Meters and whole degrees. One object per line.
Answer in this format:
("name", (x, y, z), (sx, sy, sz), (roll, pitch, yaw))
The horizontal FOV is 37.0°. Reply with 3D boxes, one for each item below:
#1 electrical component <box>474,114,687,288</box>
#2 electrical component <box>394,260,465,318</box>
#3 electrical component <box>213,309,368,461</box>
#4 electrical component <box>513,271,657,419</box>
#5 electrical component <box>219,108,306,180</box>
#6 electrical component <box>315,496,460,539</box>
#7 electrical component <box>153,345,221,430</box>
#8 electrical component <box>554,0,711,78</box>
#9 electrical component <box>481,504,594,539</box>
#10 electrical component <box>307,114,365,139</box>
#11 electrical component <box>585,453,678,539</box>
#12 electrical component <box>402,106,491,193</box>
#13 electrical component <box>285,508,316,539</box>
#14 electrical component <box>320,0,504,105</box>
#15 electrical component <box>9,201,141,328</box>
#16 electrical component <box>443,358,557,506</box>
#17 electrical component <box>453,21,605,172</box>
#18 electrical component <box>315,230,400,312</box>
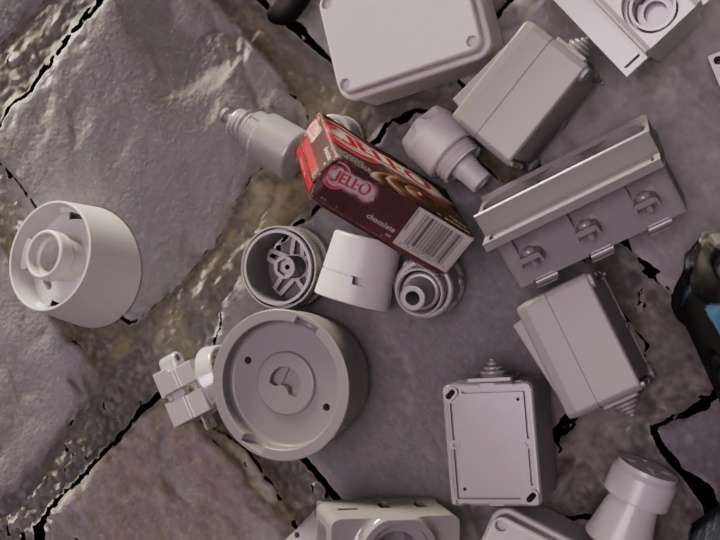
("electrical component", (0.145, -0.042, 0.704), (0.121, 0.078, 0.063), (-27, 103, 21))
("electrical component", (0.044, 0.013, 0.746), (0.048, 0.062, 0.048), (3, 102, 17))
("electrical component", (-0.046, 0.081, 0.787), (0.108, 0.060, 0.108), (0, 91, 22))
("electrical component", (0.149, 0.055, 0.706), (0.061, 0.062, 0.096), (-28, 81, 20))
("electrical component", (-0.072, -0.099, 0.805), (0.078, 0.040, 0.040), (31, 102, 19))
("electrical component", (0.017, 0.239, 0.742), (0.089, 0.062, 0.150), (1, 92, -15))
("electrical component", (-0.120, 0.087, 0.827), (0.055, 0.048, 0.066), (-29, 80, 28))
("electrical component", (0.164, -0.193, 0.694), (0.079, 0.063, 0.121), (-44, 75, 17))
("electrical component", (0.132, 0.212, 0.718), (0.113, 0.057, 0.078), (25, 100, 20))
("electrical component", (-0.021, -0.095, 0.773), (0.035, 0.061, 0.035), (0, 91, 23))
("electrical component", (0.179, 0.154, 0.705), (0.045, 0.045, 0.055), (23, 99, 20))
("electrical component", (0.063, -0.081, 0.749), (0.062, 0.043, 0.043), (45, 106, 14))
("electrical component", (-0.026, 0.228, 0.791), (0.079, 0.043, 0.077), (42, 106, 16))
("electrical component", (0.036, -0.168, 0.751), (0.113, 0.057, 0.078), (-15, 85, 22))
("electrical component", (-0.233, -0.006, 0.874), (0.099, 0.064, 0.099), (-7, 76, 29))
("electrical component", (0.096, 0.107, 0.729), (0.062, 0.061, 0.096), (-5, 89, 23))
("electrical component", (0.114, -0.121, 0.717), (0.061, 0.062, 0.096), (43, 106, 16))
("electrical component", (0.000, 0.000, 0.771), (0.055, 0.055, 0.047), (16, 93, 21))
